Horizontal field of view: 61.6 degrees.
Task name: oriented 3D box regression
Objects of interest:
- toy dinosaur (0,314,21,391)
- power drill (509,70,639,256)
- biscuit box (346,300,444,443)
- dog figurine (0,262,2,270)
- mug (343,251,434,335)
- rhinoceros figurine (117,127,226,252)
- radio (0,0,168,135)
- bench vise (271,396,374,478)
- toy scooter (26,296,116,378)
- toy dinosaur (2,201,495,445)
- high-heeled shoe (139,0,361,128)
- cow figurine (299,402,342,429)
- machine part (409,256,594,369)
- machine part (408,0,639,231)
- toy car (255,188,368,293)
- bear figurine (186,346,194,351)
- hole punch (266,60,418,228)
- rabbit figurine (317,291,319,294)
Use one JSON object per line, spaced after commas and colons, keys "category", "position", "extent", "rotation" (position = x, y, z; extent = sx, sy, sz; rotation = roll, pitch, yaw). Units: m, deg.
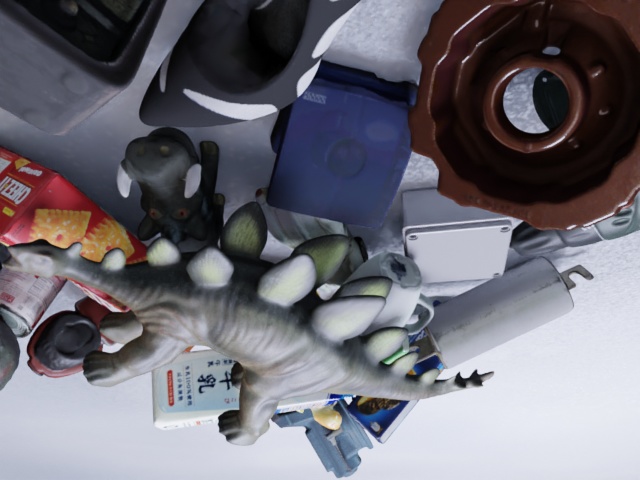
{"category": "toy dinosaur", "position": [-0.381, 0.107, 0.537], "extent": [0.192, 0.131, 0.404], "rotation": [-3, 147, -2]}
{"category": "power drill", "position": [0.253, -0.066, 0.470], "extent": [0.232, 0.086, 0.207], "rotation": [-20, 136, 27]}
{"category": "biscuit box", "position": [0.125, 0.180, 0.744], "extent": [0.063, 0.202, 0.059], "rotation": [36, 166, 26]}
{"category": "dog figurine", "position": [-0.422, 0.006, 0.571], "extent": [0.191, 0.108, 0.219], "rotation": [22, 138, -26]}
{"category": "mug", "position": [0.073, 0.068, 0.578], "extent": [0.109, 0.081, 0.107], "rotation": [21, 134, -9]}
{"category": "rhinoceros figurine", "position": [-0.134, -0.036, 0.496], "extent": [0.073, 0.112, 0.190], "rotation": [5, 154, -2]}
{"category": "radio", "position": [-0.200, -0.168, 0.282], "extent": [0.073, 0.131, 0.229], "rotation": [-24, 139, 35]}
{"category": "bench vise", "position": [0.039, 0.258, 0.901], "extent": [0.241, 0.224, 0.128], "rotation": [-31, 158, -9]}
{"category": "toy scooter", "position": [-0.297, 0.114, 0.678], "extent": [0.135, 0.184, 0.075], "rotation": [-29, 100, 36]}
{"category": "toy dinosaur", "position": [-0.030, 0.089, 0.487], "extent": [0.471, 0.105, 0.198], "rotation": [28, 115, -32]}
{"category": "high-heeled shoe", "position": [-0.043, -0.140, 0.319], "extent": [0.249, 0.086, 0.145], "rotation": [-31, 175, 16]}
{"category": "cow figurine", "position": [-0.025, 0.214, 0.830], "extent": [0.167, 0.098, 0.068], "rotation": [30, 164, 14]}
{"category": "machine part", "position": [0.212, 0.089, 0.657], "extent": [0.243, 0.079, 0.079], "rotation": [-28, 141, 4]}
{"category": "machine part", "position": [0.148, -0.096, 0.368], "extent": [0.180, 0.056, 0.179], "rotation": [15, 119, 28]}
{"category": "toy car", "position": [-0.001, -0.002, 0.590], "extent": [0.074, 0.056, 0.201], "rotation": [-12, 144, 18]}
{"category": "bear figurine", "position": [-0.160, 0.104, 0.697], "extent": [0.132, 0.120, 0.195], "rotation": [6, 147, -15]}
{"category": "hole punch", "position": [0.017, -0.078, 0.453], "extent": [0.142, 0.092, 0.115], "rotation": [13, 141, -11]}
{"category": "rabbit figurine", "position": [-0.025, 0.150, 0.748], "extent": [0.162, 0.122, 0.173], "rotation": [-31, 112, -12]}
